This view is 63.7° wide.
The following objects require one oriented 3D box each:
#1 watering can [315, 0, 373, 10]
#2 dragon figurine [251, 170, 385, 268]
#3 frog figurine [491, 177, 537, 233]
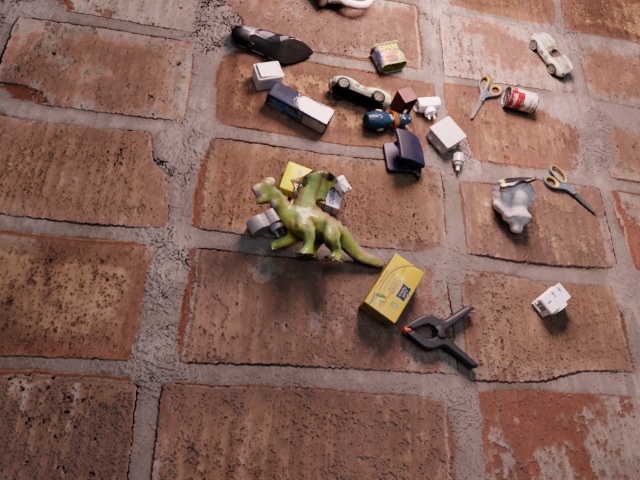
[{"bbox_3d":[0.054,-0.928,1.784,0.225,0.102,0.352,-17,72,-19],"label":"watering can"},{"bbox_3d":[0.004,-0.068,1.349,0.409,0.121,0.245,10,81,-26],"label":"dragon figurine"},{"bbox_3d":[0.587,-0.106,1.553,0.138,0.123,0.157,-17,107,-27],"label":"frog figurine"}]
